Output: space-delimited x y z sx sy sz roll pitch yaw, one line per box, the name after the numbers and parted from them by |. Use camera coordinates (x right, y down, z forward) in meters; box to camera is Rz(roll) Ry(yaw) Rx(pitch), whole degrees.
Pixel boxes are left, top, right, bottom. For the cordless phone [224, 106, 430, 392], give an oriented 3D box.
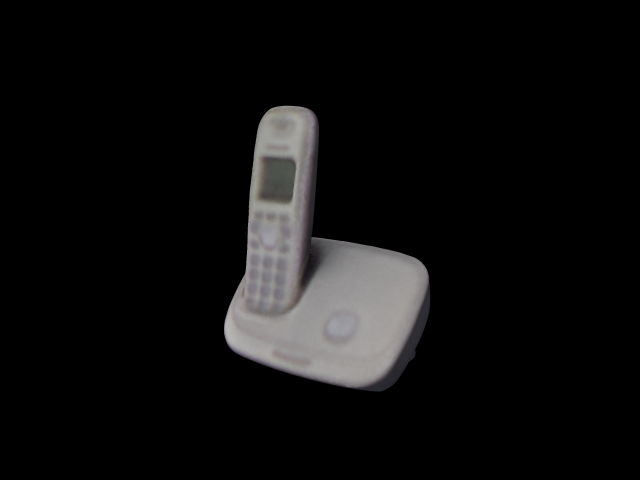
0.004 0.001 0.400 0.147 0.185 0.094 8 16 31 | cordless phone
